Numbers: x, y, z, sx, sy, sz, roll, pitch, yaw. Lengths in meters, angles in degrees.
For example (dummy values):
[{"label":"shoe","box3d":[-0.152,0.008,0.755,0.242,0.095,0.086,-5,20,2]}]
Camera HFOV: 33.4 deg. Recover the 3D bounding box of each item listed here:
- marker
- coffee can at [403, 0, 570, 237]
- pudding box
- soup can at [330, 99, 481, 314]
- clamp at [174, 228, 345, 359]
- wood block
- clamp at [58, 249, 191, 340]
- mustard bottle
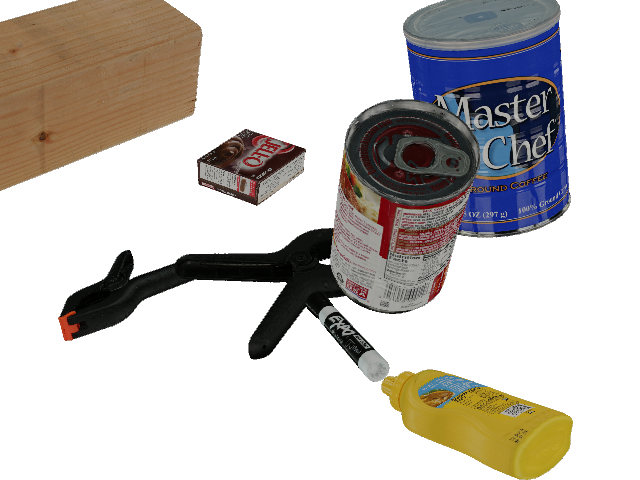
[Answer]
[{"label":"marker","box3d":[0.018,0.071,0.820,0.020,0.020,0.121,0,23,-25]},{"label":"coffee can","box3d":[0.116,-0.087,0.731,0.103,0.140,0.103,-8,27,4]},{"label":"pudding box","box3d":[-0.084,-0.091,1.305,0.090,0.039,0.113,19,36,23]},{"label":"soup can","box3d":[0.042,-0.015,0.566,0.068,0.068,0.102,0,-37,-5]},{"label":"clamp","box3d":[-0.017,0.038,1.028,0.209,0.036,0.165,-16,38,-19]},{"label":"wood block","box3d":[-0.203,-0.125,0.854,0.090,0.091,0.205,37,46,28]},{"label":"clamp","box3d":[-0.212,0.057,1.171,0.120,0.039,0.171,-5,26,29]},{"label":"mustard bottle","box3d":[0.136,0.166,1.023,0.192,0.058,0.096,17,23,41]}]
